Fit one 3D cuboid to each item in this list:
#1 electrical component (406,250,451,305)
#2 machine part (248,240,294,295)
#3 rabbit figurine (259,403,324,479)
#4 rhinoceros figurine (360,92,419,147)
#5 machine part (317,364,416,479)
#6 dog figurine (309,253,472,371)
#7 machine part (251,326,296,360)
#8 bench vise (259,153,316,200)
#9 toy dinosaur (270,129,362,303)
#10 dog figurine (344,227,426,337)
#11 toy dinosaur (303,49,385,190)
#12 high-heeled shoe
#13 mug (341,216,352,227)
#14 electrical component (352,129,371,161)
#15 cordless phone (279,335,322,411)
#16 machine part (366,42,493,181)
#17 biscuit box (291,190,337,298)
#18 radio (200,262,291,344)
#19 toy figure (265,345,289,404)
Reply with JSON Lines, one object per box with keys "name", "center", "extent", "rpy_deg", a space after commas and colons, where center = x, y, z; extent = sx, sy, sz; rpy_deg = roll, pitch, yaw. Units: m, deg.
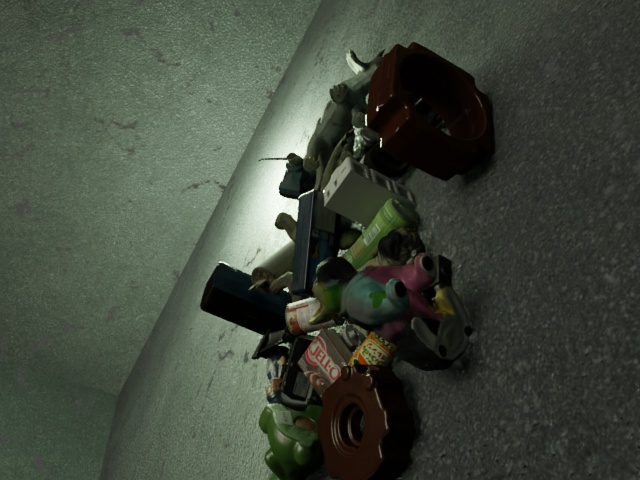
{"name": "electrical component", "center": [0.163, 0.062, 0.838], "extent": [0.078, 0.045, 0.102], "rpy_deg": [-38, 33, 53]}
{"name": "machine part", "center": [-0.086, 0.060, 1.301], "extent": [0.243, 0.079, 0.079], "rpy_deg": [-38, -6, -47]}
{"name": "rabbit figurine", "center": [-0.037, 0.387, 0.911], "extent": [0.159, 0.121, 0.170], "rpy_deg": [-135, 53, -61]}
{"name": "rhinoceros figurine", "center": [0.159, -0.275, 1.115], "extent": [0.190, 0.112, 0.073], "rpy_deg": [-44, 61, -2]}
{"name": "machine part", "center": [0.061, 0.272, 0.787], "extent": [0.179, 0.056, 0.179], "rpy_deg": [-29, 54, 50]}
{"name": "dog figurine", "center": [0.082, 0.103, 0.770], "extent": [0.108, 0.191, 0.219], "rpy_deg": [-41, 13, -36]}
{"name": "machine part", "center": [-0.098, 0.222, 1.181], "extent": [0.139, 0.039, 0.084], "rpy_deg": [-28, 18, 47]}
{"name": "bench vise", "center": [-0.024, -0.189, 1.392], "extent": [0.129, 0.223, 0.240], "rpy_deg": [6, 59, 35]}
{"name": "toy dinosaur", "center": [-0.002, -0.004, 1.159], "extent": [0.199, 0.105, 0.470], "rpy_deg": [10, 96, 47]}
{"name": "dog figurine", "center": [0.097, 0.063, 0.954], "extent": [0.190, 0.121, 0.172], "rpy_deg": [-53, 22, -7]}
{"name": "toy dinosaur", "center": [0.048, -0.274, 1.252], "extent": [0.404, 0.131, 0.192], "rpy_deg": [-56, 9, 36]}
{"name": "high-heeled shoe", "center": [0.155, -0.185, 1.032], "extent": [0.249, 0.086, 0.145], "rpy_deg": [-48, -4, -13]}
{"name": "mug", "center": [0.028, -0.052, 1.252], "extent": [0.109, 0.080, 0.107], "rpy_deg": [-49, 36, 27]}
{"name": "electrical component", "center": [0.108, -0.207, 1.261], "extent": [0.134, 0.058, 0.115], "rpy_deg": [-34, 39, 54]}
{"name": "cordless phone", "center": [-0.041, 0.270, 1.085], "extent": [0.184, 0.089, 0.146], "rpy_deg": [133, 155, -66]}
{"name": "machine part", "center": [0.179, -0.210, 0.883], "extent": [0.087, 0.201, 0.201], "rpy_deg": [-47, 27, 49]}
{"name": "biscuit box", "center": [-0.011, 0.010, 1.041], "extent": [0.063, 0.059, 0.202], "rpy_deg": [-17, 64, 57]}
{"name": "radio", "center": [-0.164, 0.147, 1.282], "extent": [0.073, 0.229, 0.131], "rpy_deg": [-56, 20, 19]}
{"name": "toy figure", "center": [-0.091, 0.306, 1.173], "extent": [0.154, 0.058, 0.064], "rpy_deg": [-88, -14, -46]}
